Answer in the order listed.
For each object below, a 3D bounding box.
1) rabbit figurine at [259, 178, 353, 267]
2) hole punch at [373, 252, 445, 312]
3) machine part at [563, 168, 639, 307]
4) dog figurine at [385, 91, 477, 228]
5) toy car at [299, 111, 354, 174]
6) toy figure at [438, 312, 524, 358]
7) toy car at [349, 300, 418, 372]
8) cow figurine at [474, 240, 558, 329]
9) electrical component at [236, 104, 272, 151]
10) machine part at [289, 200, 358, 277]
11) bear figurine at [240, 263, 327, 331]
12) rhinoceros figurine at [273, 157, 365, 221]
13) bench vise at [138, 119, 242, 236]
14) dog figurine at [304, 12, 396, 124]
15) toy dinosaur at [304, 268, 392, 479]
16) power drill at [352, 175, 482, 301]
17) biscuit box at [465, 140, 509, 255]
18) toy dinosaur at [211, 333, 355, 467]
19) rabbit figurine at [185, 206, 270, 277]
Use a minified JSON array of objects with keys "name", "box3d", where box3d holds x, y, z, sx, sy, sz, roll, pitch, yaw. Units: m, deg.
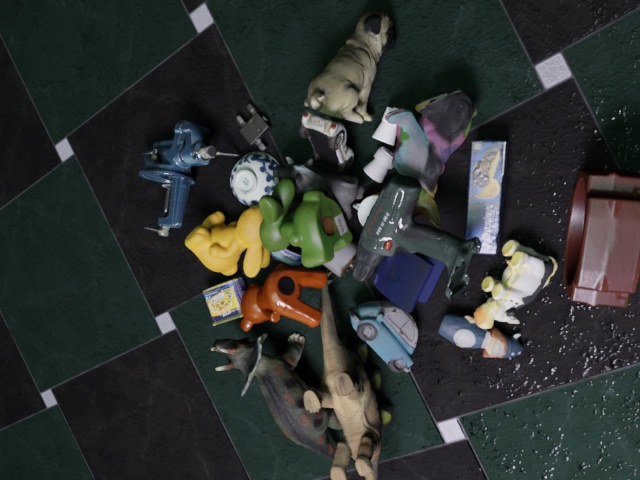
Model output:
[{"name":"rabbit figurine","box3d":[-0.054,-0.024,0.987,0.170,0.121,0.159,-10,117,37]},{"name":"hole punch","box3d":[0.163,0.063,1.023,0.116,0.092,0.142,27,112,19]},{"name":"machine part","box3d":[0.440,-0.008,0.834,0.087,0.201,0.201,5,101,19]},{"name":"dog figurine","box3d":[0.199,-0.137,0.959,0.192,0.108,0.219,-17,107,3]},{"name":"toy car","box3d":[0.016,-0.177,0.980,0.074,0.201,0.056,26,82,16]},{"name":"toy figure","box3d":[0.302,0.184,1.007,0.155,0.058,0.064,20,145,16]},{"name":"toy car","box3d":[0.137,0.173,1.048,0.103,0.109,0.161,-44,91,5]},{"name":"cow figurine","box3d":[0.347,0.092,0.962,0.098,0.068,0.167,19,110,-14]},{"name":"electrical component","box3d":[-0.132,-0.233,1.120,0.063,0.021,0.094,-41,83,23]},{"name":"machine part","box3d":[-0.002,-0.003,1.080,0.243,0.079,0.079,37,111,11]},{"name":"bear figurine","box3d":[-0.084,0.127,1.094,0.132,0.120,0.196,17,151,-17]},{"name":"rhinoceros figurine","box3d":[-0.008,-0.102,1.030,0.191,0.112,0.073,18,71,33]},{"name":"bench vise","box3d":[-0.302,-0.126,1.145,0.224,0.128,0.240,4,84,29]},{"name":"dog figurine","box3d":[0.054,-0.316,0.954,0.121,0.172,0.190,21,112,12]},{"name":"toy dinosaur","box3d":[0.053,0.286,1.046,0.105,0.198,0.471,-14,86,22]},{"name":"power drill","box3d":[0.162,0.018,0.927,0.208,0.086,0.231,35,127,33]},{"name":"biscuit box","box3d":[0.296,-0.076,0.955,0.059,0.063,0.202,5,102,23]},{"name":"toy dinosaur","box3d":[-0.057,0.334,1.106,0.131,0.192,0.405,-41,82,25]},{"name":"rabbit figurine","box3d":[-0.172,0.001,1.128,0.173,0.122,0.162,-32,92,24]}]
